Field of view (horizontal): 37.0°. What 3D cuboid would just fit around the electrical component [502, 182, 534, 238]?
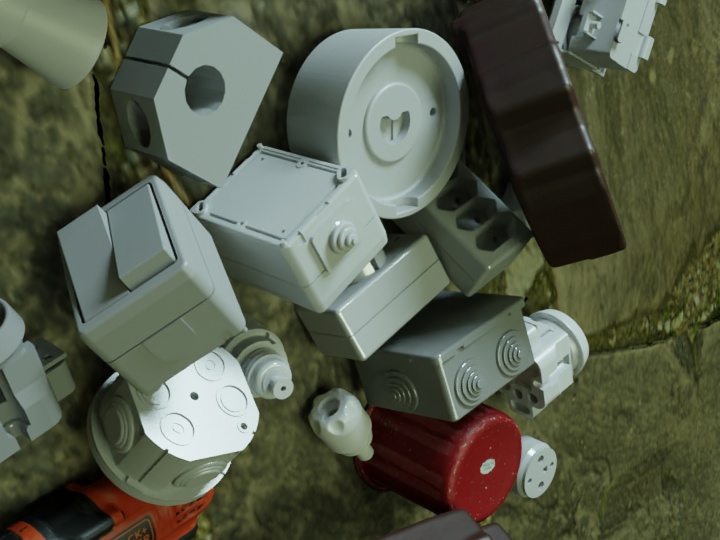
[{"bbox_3d":[0.128,-0.056,0.779,0.043,0.043,0.062,25,84,-48],"label":"electrical component"}]

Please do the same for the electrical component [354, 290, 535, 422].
[{"bbox_3d":[0.054,0.055,0.703,0.100,0.100,0.048,-30,111,-36],"label":"electrical component"}]

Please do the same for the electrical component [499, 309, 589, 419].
[{"bbox_3d":[0.137,0.066,0.824,0.057,0.058,0.078,-33,126,-31],"label":"electrical component"}]

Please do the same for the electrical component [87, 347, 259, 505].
[{"bbox_3d":[-0.097,0.077,0.561,0.080,0.080,0.051,-13,156,-43],"label":"electrical component"}]

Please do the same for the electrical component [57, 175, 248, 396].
[{"bbox_3d":[-0.106,0.000,0.524,0.062,0.096,0.061,-33,132,4],"label":"electrical component"}]

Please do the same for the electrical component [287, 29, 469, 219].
[{"bbox_3d":[0.006,-0.089,0.626,0.108,0.060,0.108,-19,117,-41],"label":"electrical component"}]

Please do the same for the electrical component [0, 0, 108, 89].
[{"bbox_3d":[-0.150,-0.112,0.471,0.065,0.044,0.044,21,89,-43],"label":"electrical component"}]

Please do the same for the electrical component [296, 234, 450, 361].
[{"bbox_3d":[0.000,0.000,0.664,0.083,0.047,0.075,-40,114,-28],"label":"electrical component"}]

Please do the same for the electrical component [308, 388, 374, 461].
[{"bbox_3d":[-0.008,0.105,0.704,0.035,0.035,0.061,-52,137,-19],"label":"electrical component"}]

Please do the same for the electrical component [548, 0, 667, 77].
[{"bbox_3d":[0.182,-0.206,0.766,0.079,0.063,0.121,14,95,-48],"label":"electrical component"}]

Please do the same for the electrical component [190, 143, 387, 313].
[{"bbox_3d":[-0.032,-0.020,0.585,0.061,0.096,0.061,-48,133,-23],"label":"electrical component"}]

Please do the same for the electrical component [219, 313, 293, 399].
[{"bbox_3d":[-0.060,0.052,0.602,0.040,0.078,0.040,-11,112,-28],"label":"electrical component"}]

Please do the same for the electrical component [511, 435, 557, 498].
[{"bbox_3d":[0.118,0.147,0.835,0.045,0.055,0.045,-19,117,-41],"label":"electrical component"}]

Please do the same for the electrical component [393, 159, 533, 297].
[{"bbox_3d":[0.056,-0.022,0.701,0.047,0.083,0.075,-36,166,-32],"label":"electrical component"}]

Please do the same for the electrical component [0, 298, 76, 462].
[{"bbox_3d":[-0.175,0.049,0.491,0.078,0.058,0.057,-36,131,-32],"label":"electrical component"}]
